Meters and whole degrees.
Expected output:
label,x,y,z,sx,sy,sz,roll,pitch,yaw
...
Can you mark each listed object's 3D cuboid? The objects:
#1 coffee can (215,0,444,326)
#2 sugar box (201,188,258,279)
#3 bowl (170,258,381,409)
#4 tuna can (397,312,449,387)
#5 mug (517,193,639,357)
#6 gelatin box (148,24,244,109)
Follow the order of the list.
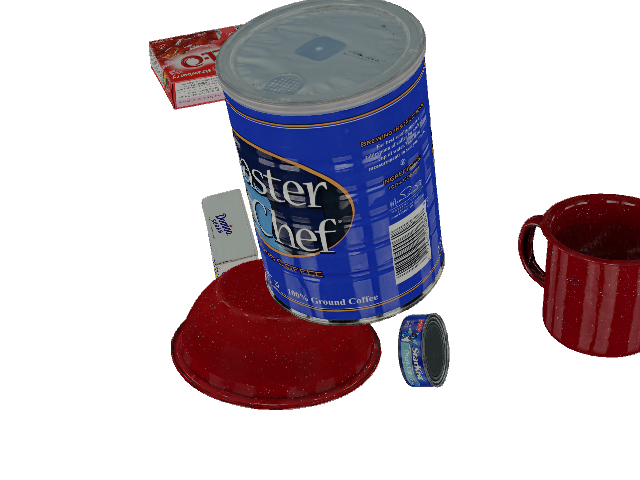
label,x,y,z,sx,sy,sz,roll,pitch,yaw
coffee can,0.009,-0.041,0.557,0.103,0.140,0.103,-7,39,5
sugar box,-0.079,0.045,1.047,0.048,0.093,0.176,-14,-43,-4
bowl,-0.033,0.058,0.807,0.162,0.055,0.162,1,28,-1
tuna can,0.120,0.128,1.239,0.034,0.086,0.086,-5,-2,26
mug,0.185,0.021,0.732,0.117,0.081,0.093,23,40,36
gelatin box,-0.092,-0.147,0.896,0.089,0.030,0.073,-14,41,-16
